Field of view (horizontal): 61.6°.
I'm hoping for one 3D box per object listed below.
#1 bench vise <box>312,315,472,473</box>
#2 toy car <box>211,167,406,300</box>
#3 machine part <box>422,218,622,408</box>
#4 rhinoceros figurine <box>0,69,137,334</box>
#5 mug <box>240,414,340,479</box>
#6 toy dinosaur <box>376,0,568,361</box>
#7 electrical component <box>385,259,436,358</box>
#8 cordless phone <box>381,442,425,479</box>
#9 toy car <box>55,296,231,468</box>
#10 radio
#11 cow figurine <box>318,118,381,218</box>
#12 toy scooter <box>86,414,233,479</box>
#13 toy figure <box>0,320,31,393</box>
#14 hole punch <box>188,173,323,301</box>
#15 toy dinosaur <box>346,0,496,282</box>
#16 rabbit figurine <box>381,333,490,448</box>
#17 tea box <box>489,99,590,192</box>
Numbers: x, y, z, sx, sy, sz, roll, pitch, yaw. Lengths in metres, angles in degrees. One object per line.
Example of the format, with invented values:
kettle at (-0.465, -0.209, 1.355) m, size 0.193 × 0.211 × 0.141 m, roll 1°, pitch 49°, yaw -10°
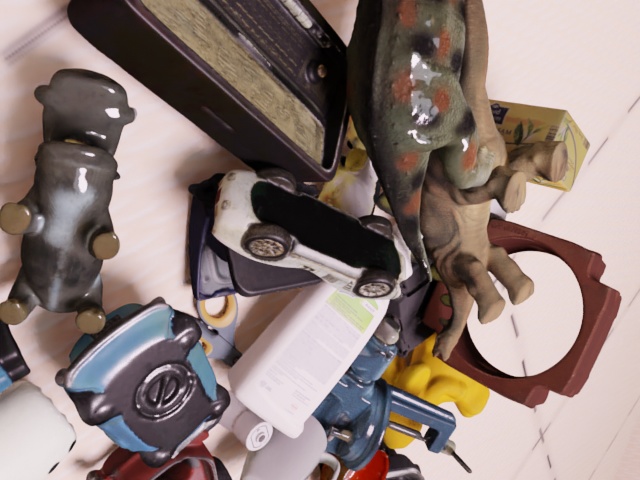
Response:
bench vise at (0.082, 0.207, 0.686) m, size 0.240 × 0.129 × 0.223 m, roll 26°, pitch 99°, yaw -12°
toy car at (-0.001, -0.001, 0.479) m, size 0.201 × 0.056 × 0.073 m, roll 23°, pitch 53°, yaw -31°
machine part at (0.249, 0.088, 0.677) m, size 0.087 × 0.202 × 0.201 m, roll 20°, pitch 94°, yaw -49°
rhinoceros figurine at (-0.174, -0.023, 0.384) m, size 0.073 × 0.112 × 0.190 m, roll 11°, pitch 116°, yaw -17°
mug at (-0.038, 0.260, 0.613) m, size 0.107 × 0.110 × 0.080 m, roll -42°, pitch 156°, yaw -58°
toy dinosaur at (0.155, -0.077, 0.598) m, size 0.105 × 0.199 × 0.470 m, roll -13°, pitch 117°, yaw -38°
electrical component at (0.130, 0.079, 0.749) m, size 0.115 × 0.058 × 0.134 m, roll -34°, pitch 129°, yaw -30°
cordless phone at (0.154, 0.409, 0.832) m, size 0.089 × 0.184 × 0.146 m, roll -43°, pitch 133°, yaw -27°
toy car at (-0.153, 0.112, 0.465) m, size 0.109 × 0.103 × 0.161 m, roll -41°, pitch 134°, yaw -21°
radio at (-0.062, -0.151, 0.427) m, size 0.229 × 0.073 × 0.131 m, roll 37°, pitch 62°, yaw -46°
cow figurine at (0.042, -0.070, 0.589) m, size 0.098 × 0.068 × 0.167 m, roll 23°, pitch 97°, yaw -52°
toy scooter at (-0.158, 0.240, 0.542) m, size 0.135 × 0.075 × 0.183 m, roll -21°, pitch 120°, yaw -36°
toy figure at (-0.288, 0.115, 0.351) m, size 0.180 × 0.089 × 0.082 m, roll -28°, pitch 121°, yaw -28°
hole punch at (-0.067, -0.001, 0.520) m, size 0.142 × 0.092 × 0.115 m, roll -6°, pitch 80°, yaw -38°
toy dinosaur at (0.075, -0.157, 0.459) m, size 0.192 × 0.131 × 0.404 m, roll -1°, pitch 93°, yaw -42°
rabbit figurine at (0.149, 0.225, 0.790) m, size 0.173 × 0.122 × 0.162 m, roll -41°, pitch 127°, yaw -21°
tea box at (0.228, -0.123, 0.666) m, size 0.098 × 0.170 × 0.068 m, roll 22°, pitch 93°, yaw -45°
